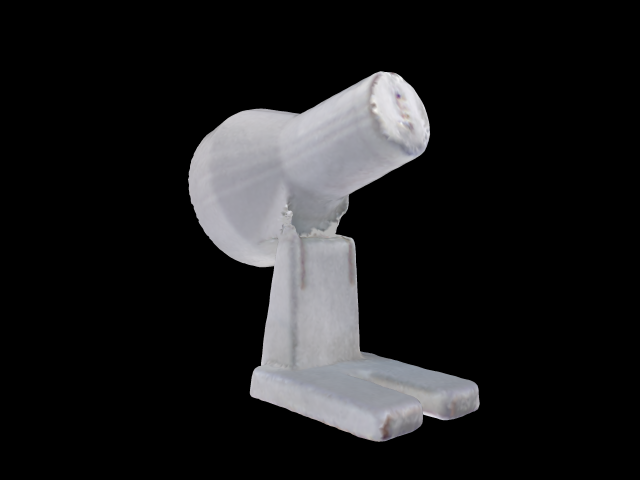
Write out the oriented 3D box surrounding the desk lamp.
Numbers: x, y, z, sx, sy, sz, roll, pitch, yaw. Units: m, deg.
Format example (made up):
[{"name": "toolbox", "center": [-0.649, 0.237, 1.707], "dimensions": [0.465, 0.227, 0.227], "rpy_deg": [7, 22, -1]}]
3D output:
[{"name": "desk lamp", "center": [0.004, 0.001, 0.400], "dimensions": [0.118, 0.213, 0.202], "rpy_deg": [-2, 3, -43]}]
